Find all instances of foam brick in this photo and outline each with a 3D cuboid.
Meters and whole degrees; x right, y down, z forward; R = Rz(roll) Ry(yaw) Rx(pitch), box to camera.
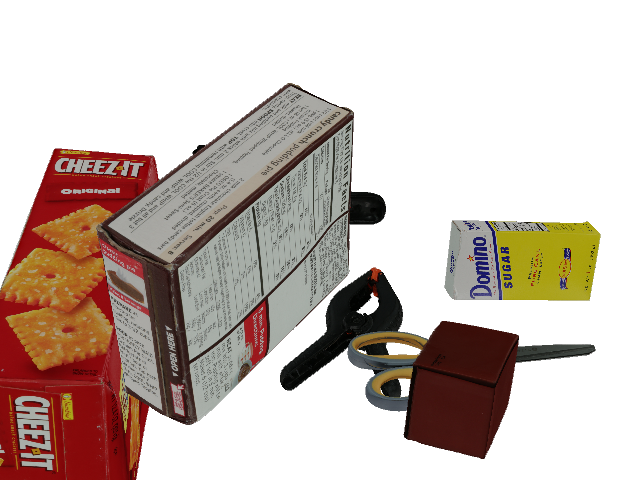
[{"bbox_3d":[0.089,0.090,0.666,0.053,0.051,0.078,11,21,18],"label":"foam brick"}]

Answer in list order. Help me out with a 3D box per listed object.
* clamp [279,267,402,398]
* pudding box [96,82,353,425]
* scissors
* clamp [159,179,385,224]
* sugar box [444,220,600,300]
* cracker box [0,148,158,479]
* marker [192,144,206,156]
[{"bbox_3d":[0.046,0.098,1.074,0.120,0.039,0.171,17,50,19],"label":"clamp"},{"bbox_3d":[-0.032,0.004,0.419,0.039,0.090,0.113,24,47,25],"label":"pudding box"},{"bbox_3d":[0.120,0.106,0.854,0.202,0.016,0.096,5,35,7],"label":"scissors"},{"bbox_3d":[-0.072,-0.022,0.800,0.210,0.036,0.164,7,12,19],"label":"clamp"},{"bbox_3d":[0.245,0.025,1.299,0.176,0.093,0.048,-1,22,-10],"label":"sugar box"},{"bbox_3d":[-0.134,0.070,0.608,0.072,0.164,0.213,3,34,-3],"label":"cracker box"},{"bbox_3d":[-0.116,-0.038,1.058,0.020,0.121,0.020,1,28,-1],"label":"marker"}]
